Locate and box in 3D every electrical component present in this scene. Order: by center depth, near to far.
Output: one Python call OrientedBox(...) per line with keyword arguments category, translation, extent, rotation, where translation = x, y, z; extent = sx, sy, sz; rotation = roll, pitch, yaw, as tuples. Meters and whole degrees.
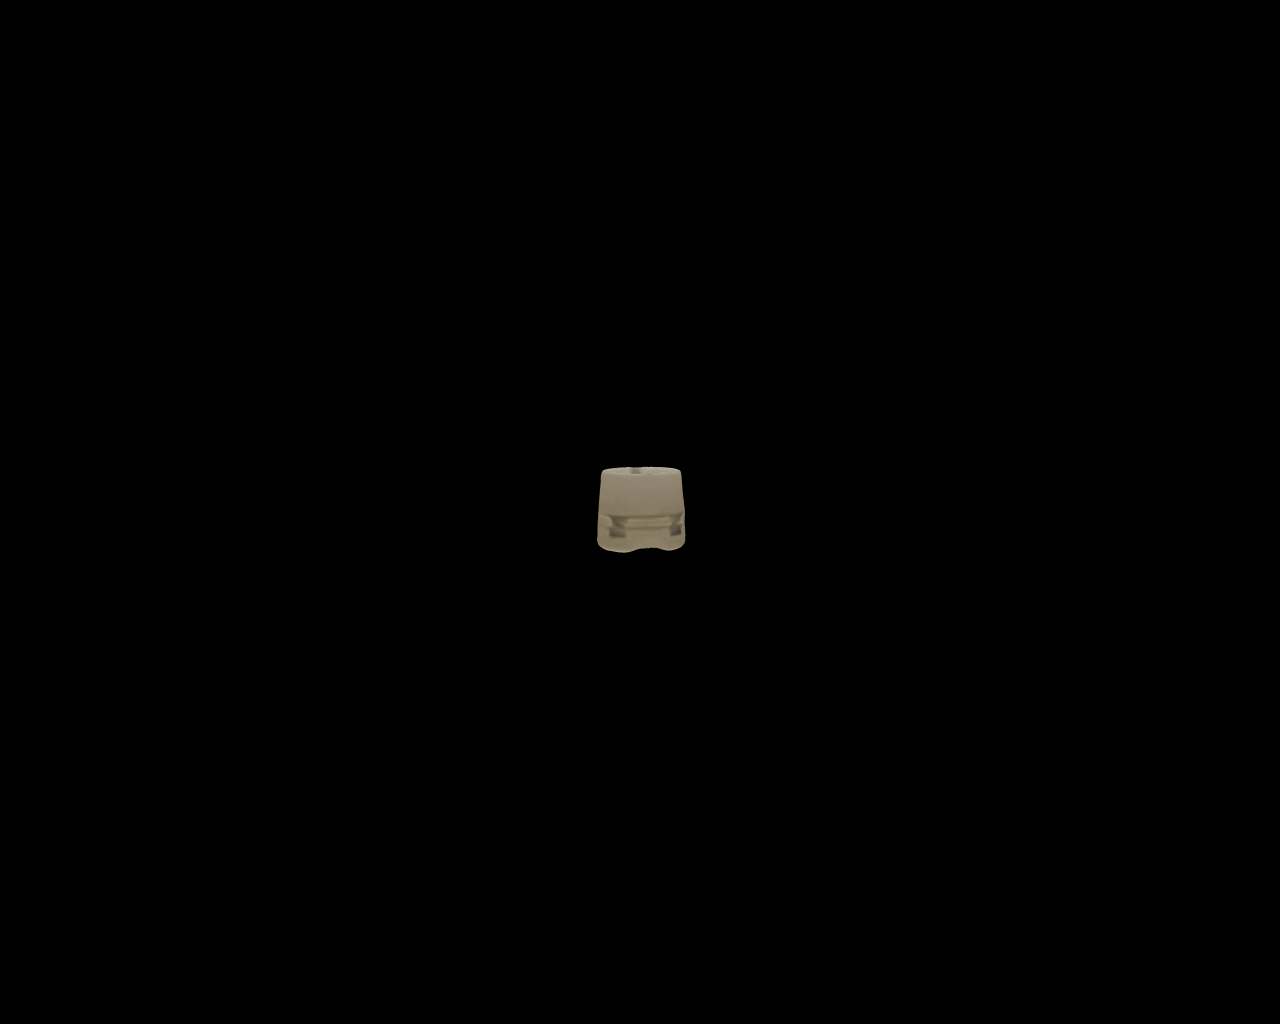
OrientedBox(category="electrical component", translation=(0.001, -0.003, 0.650), extent=(0.055, 0.047, 0.055), rotation=(0, 7, 0))
